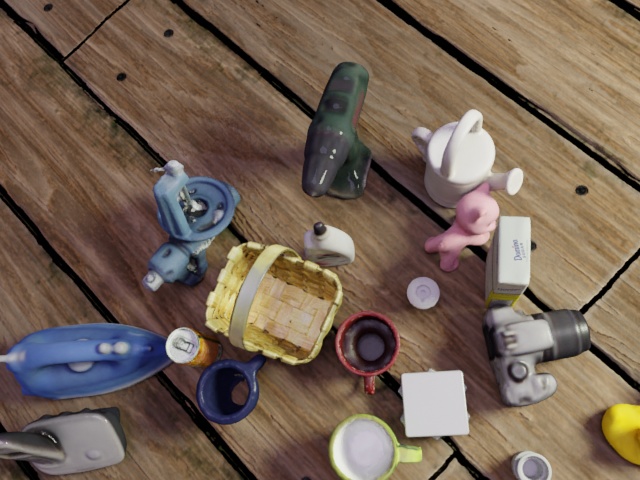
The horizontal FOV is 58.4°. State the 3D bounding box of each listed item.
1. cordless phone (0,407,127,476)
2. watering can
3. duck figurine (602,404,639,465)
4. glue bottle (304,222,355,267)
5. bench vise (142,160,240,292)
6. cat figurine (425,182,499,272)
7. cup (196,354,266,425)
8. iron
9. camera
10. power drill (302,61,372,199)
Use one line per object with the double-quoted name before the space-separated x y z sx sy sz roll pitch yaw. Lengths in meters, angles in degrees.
"cordless phone" -0.381 0.294 0.828 0.147 0.185 0.094 -14 72 4
"watering can" 0.216 -0.124 0.855 0.172 0.194 0.101 11 76 12
"duck figurine" 0.439 0.263 0.768 0.104 0.086 0.077 31 81 15
"glue bottle" 0.008 0.003 0.860 0.078 0.173 0.037 -9 73 6
"bench vise" -0.204 -0.020 0.873 0.121 0.220 0.207 9 76 11
"cat figurine" 0.220 -0.022 0.865 0.128 0.118 0.067 -43 73 -5
"cup" -0.119 0.218 0.858 0.118 0.095 0.091 -45 73 -6
"iron" -0.358 0.176 0.881 0.258 0.141 0.118 -8 73 6
"camera" 0.312 0.155 0.810 0.136 0.101 0.143 -12 73 5
"power drill" 0.030 -0.142 0.880 0.075 0.208 0.230 10 76 11
